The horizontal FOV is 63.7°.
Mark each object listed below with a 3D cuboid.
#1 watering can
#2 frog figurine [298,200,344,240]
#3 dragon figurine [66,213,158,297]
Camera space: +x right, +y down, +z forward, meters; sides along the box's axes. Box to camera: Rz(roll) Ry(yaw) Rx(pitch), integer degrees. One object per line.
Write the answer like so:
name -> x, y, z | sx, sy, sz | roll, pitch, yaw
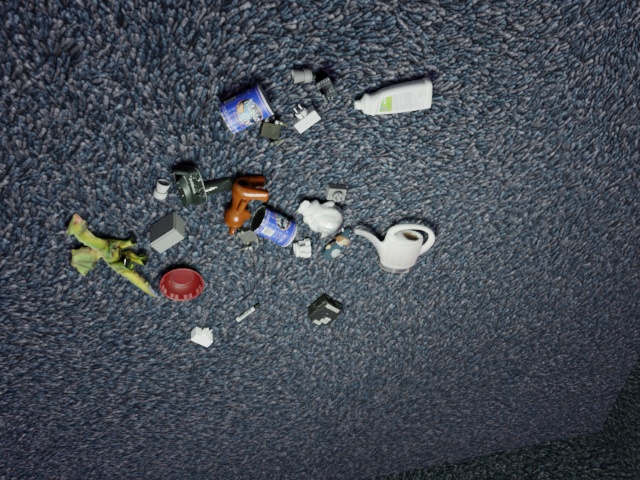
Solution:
watering can -> 0.283, 0.027, 2.025 | 0.348, 0.106, 0.219 | -1, 126, -15
frog figurine -> 0.006, -0.094, 1.866 | 0.139, 0.123, 0.157 | -51, 118, -17
dragon figurine -> -0.756, 0.076, 1.824 | 0.242, 0.125, 0.401 | -5, 127, 12
